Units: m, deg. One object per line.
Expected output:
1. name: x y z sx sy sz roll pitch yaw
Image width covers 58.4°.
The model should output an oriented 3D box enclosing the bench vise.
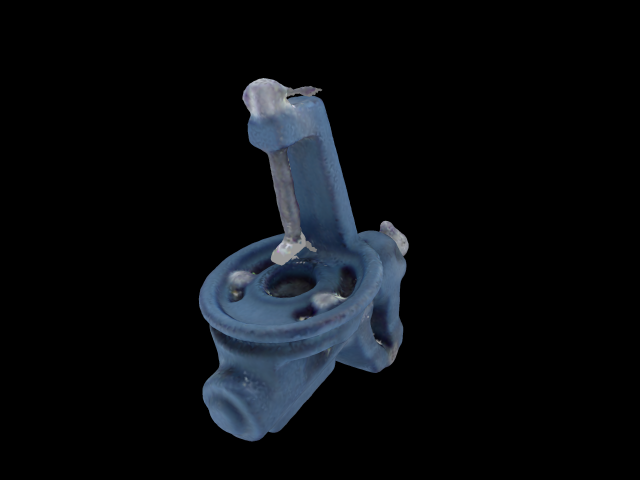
1. bench vise: -0.008 0.000 0.404 0.121 0.220 0.208 5 16 17
